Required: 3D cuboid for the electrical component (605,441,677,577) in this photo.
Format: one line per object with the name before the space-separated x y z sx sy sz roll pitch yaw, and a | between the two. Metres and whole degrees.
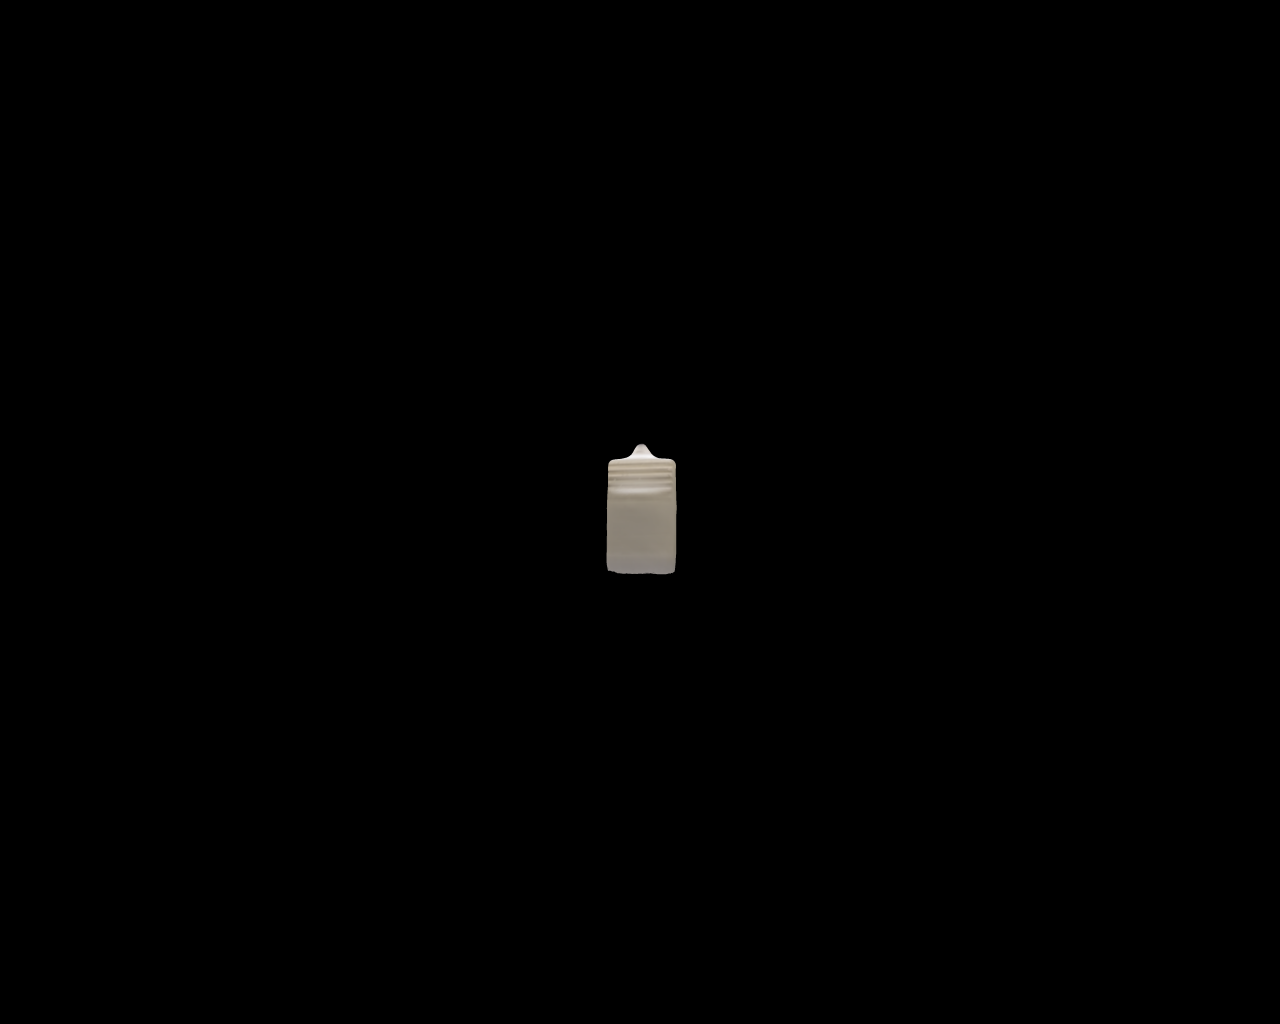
electrical component | 0.001 -0.003 0.650 0.043 0.081 0.043 0 0 0
